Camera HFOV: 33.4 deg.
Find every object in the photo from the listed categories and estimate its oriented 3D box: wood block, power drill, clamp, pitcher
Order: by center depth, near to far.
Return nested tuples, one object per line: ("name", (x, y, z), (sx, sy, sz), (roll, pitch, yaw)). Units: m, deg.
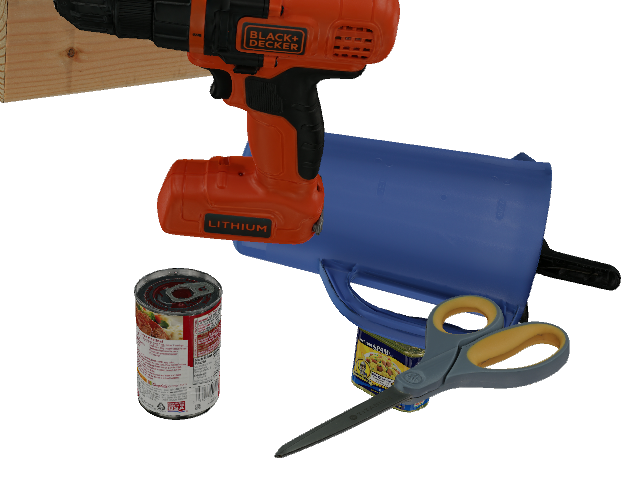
("power drill", (-0.057, -0.079, 0.619), (0.184, 0.057, 0.188), (6, -40, -3))
("wood block", (-0.166, -0.181, 0.849), (0.205, 0.091, 0.090), (-13, 45, -33))
("pitcher", (0.054, -0.010, 0.849), (0.243, 0.145, 0.149), (11, 16, 5))
("clamp", (0.213, 0.020, 1.066), (0.120, 0.039, 0.171), (-9, 32, -15))

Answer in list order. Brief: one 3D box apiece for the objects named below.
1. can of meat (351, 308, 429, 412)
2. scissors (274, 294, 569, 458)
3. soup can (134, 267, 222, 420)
("can of meat", (0.085, 0.140, 1.234), (0.102, 0.084, 0.057), (27, 32, 37))
("scissors", (0.051, 0.073, 0.629), (0.201, 0.016, 0.096), (-12, 31, -20))
("soup can", (-0.112, 0.082, 0.848), (0.068, 0.102, 0.068), (3, 28, -2))
